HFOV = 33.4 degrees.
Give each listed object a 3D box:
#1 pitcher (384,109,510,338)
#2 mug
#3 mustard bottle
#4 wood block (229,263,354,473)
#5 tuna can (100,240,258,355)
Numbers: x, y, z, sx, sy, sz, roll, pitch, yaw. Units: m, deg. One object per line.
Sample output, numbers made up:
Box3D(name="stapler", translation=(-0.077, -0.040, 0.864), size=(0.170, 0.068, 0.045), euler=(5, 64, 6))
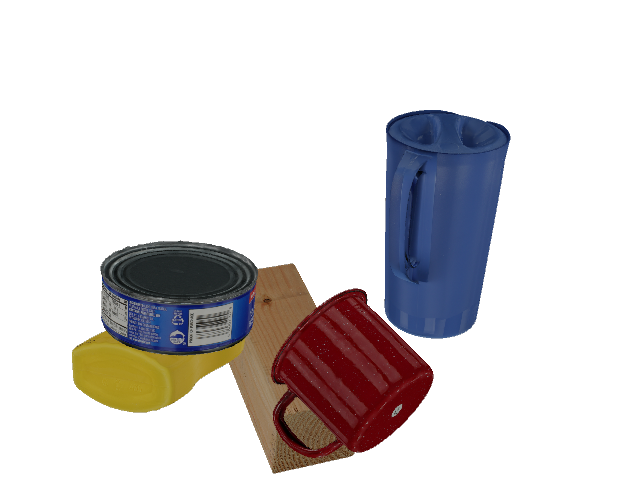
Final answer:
Box3D(name="pitcher", translation=(0.127, -0.012, 1.189), size=(0.149, 0.243, 0.145), euler=(-5, 27, -14))
Box3D(name="mug", translation=(0.017, 0.104, 0.757), size=(0.081, 0.117, 0.093), euler=(44, -1, 23))
Box3D(name="mustard bottle", translation=(-0.120, 0.085, 0.915), size=(0.096, 0.058, 0.191), euler=(6, 17, 24))
Box3D(name="wood block", translation=(-0.037, 0.128, 1.114), size=(0.090, 0.090, 0.206), euler=(-9, 42, -19))
Box3D(name="tuna can", translation=(-0.078, 0.031, 0.589), size=(0.086, 0.034, 0.086), euler=(4, 20, -2))
